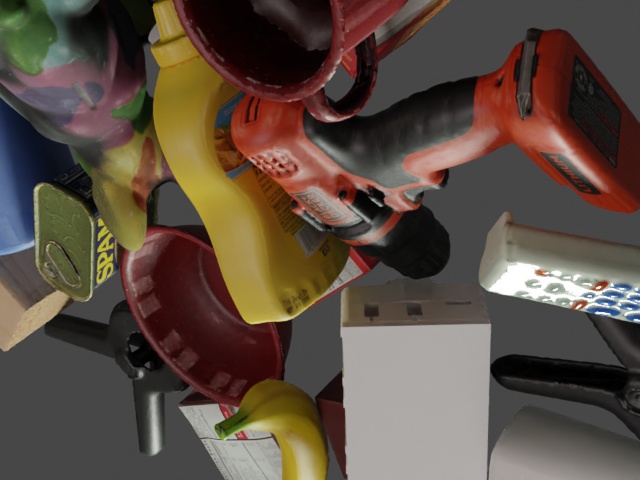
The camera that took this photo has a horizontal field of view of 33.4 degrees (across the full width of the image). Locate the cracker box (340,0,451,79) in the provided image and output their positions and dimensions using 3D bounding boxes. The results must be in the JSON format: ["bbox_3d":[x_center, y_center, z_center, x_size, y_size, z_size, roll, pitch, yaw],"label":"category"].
[{"bbox_3d":[0.037,-0.201,0.496,0.164,0.072,0.214,50,140,-2],"label":"cracker box"}]

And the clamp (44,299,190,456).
[{"bbox_3d":[-0.157,0.113,0.953,0.210,0.036,0.164,-27,100,49],"label":"clamp"}]

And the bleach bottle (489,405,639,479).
[{"bbox_3d":[0.226,0.180,0.630,0.251,0.068,0.102,15,130,32],"label":"bleach bottle"}]

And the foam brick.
[{"bbox_3d":[0.040,0.134,0.774,0.053,0.051,0.078,5,123,42],"label":"foam brick"}]

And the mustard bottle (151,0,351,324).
[{"bbox_3d":[-0.048,-0.053,0.623,0.058,0.096,0.191,-8,117,36],"label":"mustard bottle"}]

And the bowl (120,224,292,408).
[{"bbox_3d":[-0.075,0.047,0.810,0.162,0.055,0.162,25,135,27],"label":"bowl"}]

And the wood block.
[{"bbox_3d":[-0.305,-0.016,0.949,0.206,0.090,0.091,47,141,4],"label":"wood block"}]

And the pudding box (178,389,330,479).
[{"bbox_3d":[-0.058,0.161,0.898,0.114,0.039,0.090,-13,113,50],"label":"pudding box"}]

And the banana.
[{"bbox_3d":[-0.025,0.151,0.788,0.037,0.069,0.197,45,168,35],"label":"banana"}]

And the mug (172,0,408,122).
[{"bbox_3d":[-0.003,-0.111,0.482,0.093,0.081,0.117,-3,120,42],"label":"mug"}]

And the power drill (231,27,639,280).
[{"bbox_3d":[0.071,-0.036,0.571,0.188,0.057,0.184,-11,148,37],"label":"power drill"}]

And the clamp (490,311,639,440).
[{"bbox_3d":[0.179,0.084,0.614,0.171,0.039,0.120,39,142,12],"label":"clamp"}]

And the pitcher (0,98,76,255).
[{"bbox_3d":[-0.262,-0.114,0.813,0.149,0.144,0.243,24,140,49],"label":"pitcher"}]

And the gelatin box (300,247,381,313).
[{"bbox_3d":[-0.005,0.001,0.728,0.073,0.030,0.089,51,140,-4],"label":"gelatin box"}]

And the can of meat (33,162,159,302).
[{"bbox_3d":[-0.170,-0.017,0.822,0.057,0.083,0.102,28,133,18],"label":"can of meat"}]
